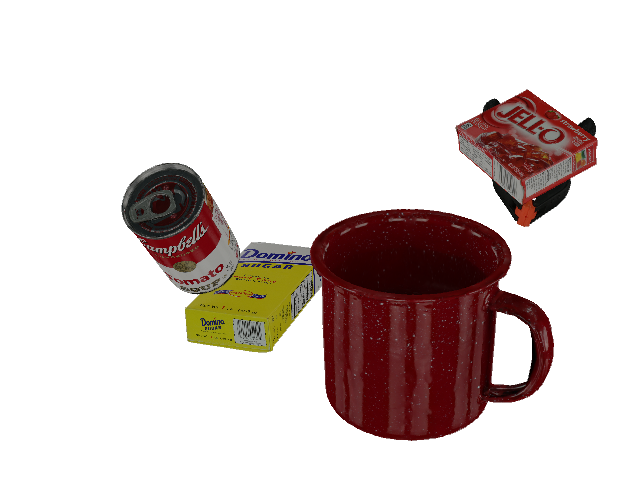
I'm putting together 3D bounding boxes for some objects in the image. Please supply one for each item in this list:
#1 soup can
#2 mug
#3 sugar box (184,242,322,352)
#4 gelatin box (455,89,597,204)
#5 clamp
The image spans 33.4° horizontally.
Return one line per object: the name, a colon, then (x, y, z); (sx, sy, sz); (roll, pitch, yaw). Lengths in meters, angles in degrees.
soup can: (-0.111, -0.007, 0.867); (0.068, 0.068, 0.102); (0, -29, 15)
mug: (0.053, 0.043, 0.505); (0.117, 0.081, 0.093); (12, 29, 25)
sugar box: (-0.064, 0.055, 1.130); (0.093, 0.048, 0.176); (6, 27, 17)
gelatin box: (0.161, -0.076, 0.842); (0.073, 0.030, 0.089); (-27, 45, -14)
clamp: (0.211, -0.086, 1.103); (0.120, 0.039, 0.171); (15, 45, 16)
